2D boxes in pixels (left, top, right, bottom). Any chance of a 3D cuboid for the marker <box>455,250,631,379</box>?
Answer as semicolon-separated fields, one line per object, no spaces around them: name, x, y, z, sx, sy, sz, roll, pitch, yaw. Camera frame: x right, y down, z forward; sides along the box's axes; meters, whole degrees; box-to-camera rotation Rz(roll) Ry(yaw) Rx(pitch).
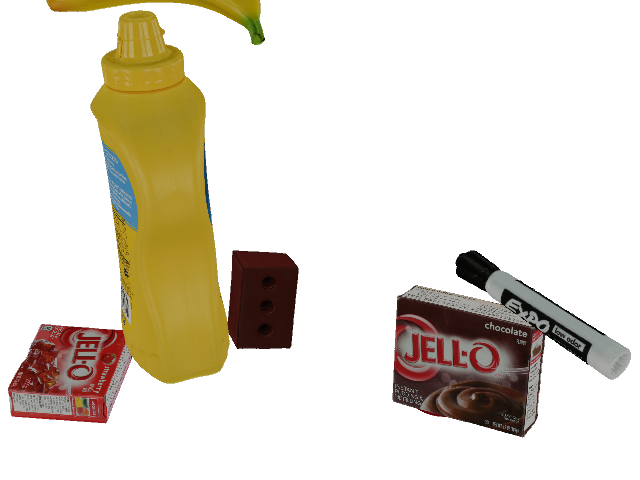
marker;0.121;0.038;0.602;0.020;0.020;0.121;0;27;-43

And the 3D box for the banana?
banana;-0.130;-0.208;0.890;0.198;0.069;0.037;11;-41;16

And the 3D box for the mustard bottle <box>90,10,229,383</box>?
mustard bottle;-0.087;-0.026;0.568;0.058;0.192;0.096;-11;29;-14

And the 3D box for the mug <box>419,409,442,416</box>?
mug;0.133;0.119;1.093;0.093;0.081;0.117;20;40;32

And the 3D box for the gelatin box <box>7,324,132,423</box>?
gelatin box;-0.190;0.100;0.820;0.073;0.030;0.089;4;30;3

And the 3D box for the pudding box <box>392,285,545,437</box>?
pudding box;0.112;0.090;0.816;0.114;0.090;0.039;11;22;27

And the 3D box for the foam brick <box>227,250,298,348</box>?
foam brick;-0.053;0.053;0.968;0.053;0.078;0.051;1;14;-15
